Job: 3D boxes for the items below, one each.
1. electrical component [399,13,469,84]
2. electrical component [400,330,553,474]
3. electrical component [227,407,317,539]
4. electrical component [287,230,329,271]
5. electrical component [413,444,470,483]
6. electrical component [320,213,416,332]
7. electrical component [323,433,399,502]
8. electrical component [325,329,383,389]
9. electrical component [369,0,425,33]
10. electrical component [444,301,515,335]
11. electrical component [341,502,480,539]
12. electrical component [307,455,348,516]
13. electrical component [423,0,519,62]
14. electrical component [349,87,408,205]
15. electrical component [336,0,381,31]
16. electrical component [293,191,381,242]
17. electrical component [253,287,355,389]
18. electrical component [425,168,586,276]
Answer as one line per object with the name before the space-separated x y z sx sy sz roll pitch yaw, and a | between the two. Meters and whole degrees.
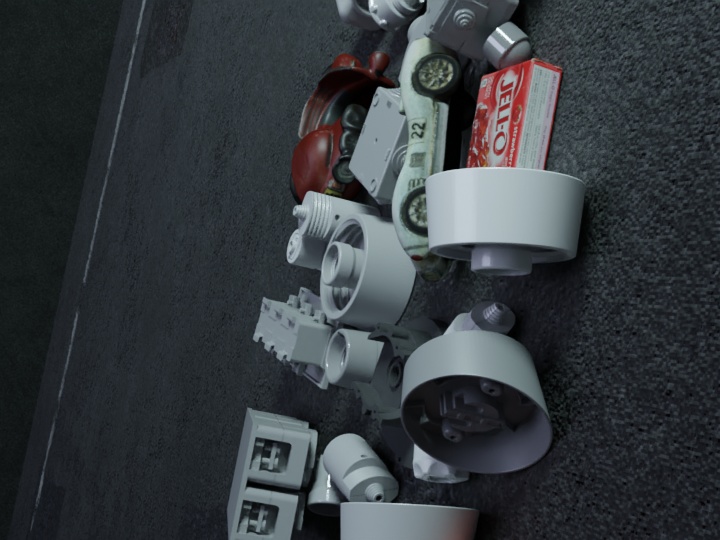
electrical component | 0.065 -0.202 0.958 0.077 0.043 0.079 -64 27 28
electrical component | 0.076 0.089 0.724 0.064 0.099 0.099 -91 26 -42
electrical component | -0.085 0.194 1.019 0.186 0.060 0.105 158 124 -82
electrical component | -0.039 -0.017 1.069 0.044 0.065 0.044 -42 41 52
electrical component | 0.062 0.125 0.799 0.043 0.043 0.062 -32 49 58
electrical component | 0.000 0.000 0.979 0.108 0.060 0.108 -42 41 53
electrical component | 0.002 0.174 0.908 0.081 0.043 0.043 38 113 64
electrical component | 0.000 0.081 0.955 0.055 0.047 0.055 -42 41 53
electrical component | 0.042 -0.262 1.042 0.062 0.048 0.048 -20 60 55
electrical component | 0.083 0.054 0.788 0.081 0.043 0.043 -59 30 36
electrical component | 0.034 0.188 0.765 0.099 0.099 0.064 -176 92 -66
electrical component | -0.025 0.193 0.966 0.040 0.040 0.046 -42 35 53
electrical component | 0.092 -0.214 0.862 0.061 0.061 0.096 -57 17 37
electrical component | 0.034 -0.111 0.973 0.099 0.048 0.099 -69 25 18
electrical component | 0.015 -0.298 1.106 0.095 0.054 0.059 -58 30 37
electrical component | -0.026 -0.048 1.035 0.043 0.081 0.043 -42 41 53
electrical component | -0.059 0.063 1.075 0.121 0.063 0.078 23 100 66
electrical component | 0.097 -0.028 0.726 0.108 0.108 0.060 169 106 -65
